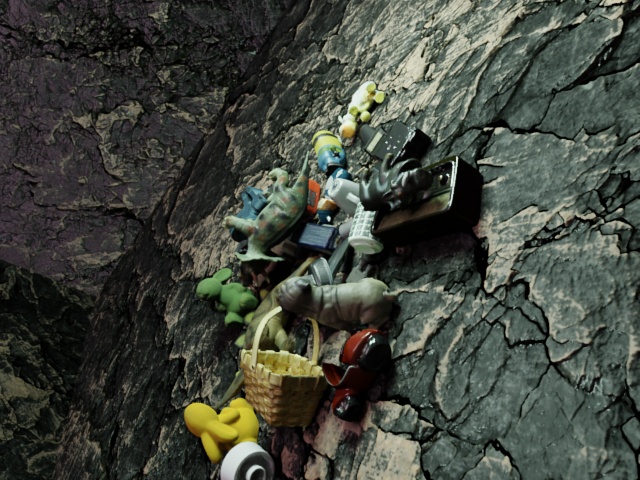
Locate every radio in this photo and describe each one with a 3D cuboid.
[{"bbox_3d":[0.208,-0.073,1.071,0.230,0.073,0.131,-17,50,53],"label":"radio"}]

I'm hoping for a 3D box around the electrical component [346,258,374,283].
[{"bbox_3d":[0.083,0.089,1.189,0.094,0.021,0.063,-59,27,6],"label":"electrical component"}]

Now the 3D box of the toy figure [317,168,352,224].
[{"bbox_3d":[0.032,-0.115,1.430,0.154,0.058,0.064,-63,-11,1],"label":"toy figure"}]

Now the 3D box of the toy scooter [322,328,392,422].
[{"bbox_3d":[0.058,0.242,1.035,0.183,0.075,0.135,-65,29,3],"label":"toy scooter"}]

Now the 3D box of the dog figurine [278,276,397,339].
[{"bbox_3d":[0.033,0.113,1.055,0.172,0.190,0.121,-40,43,30],"label":"dog figurine"}]

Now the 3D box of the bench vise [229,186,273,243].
[{"bbox_3d":[-0.197,-0.044,1.694,0.223,0.128,0.241,-37,55,23],"label":"bench vise"}]

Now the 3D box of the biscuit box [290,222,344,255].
[{"bbox_3d":[-0.003,-0.004,1.378,0.203,0.059,0.063,13,77,61],"label":"biscuit box"}]

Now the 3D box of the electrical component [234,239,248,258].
[{"bbox_3d":[-0.208,0.037,1.554,0.119,0.074,0.048,-33,35,36],"label":"electrical component"}]

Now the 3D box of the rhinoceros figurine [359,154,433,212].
[{"bbox_3d":[0.143,-0.107,1.057,0.190,0.073,0.112,-19,47,55],"label":"rhinoceros figurine"}]

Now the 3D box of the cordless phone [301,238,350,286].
[{"bbox_3d":[0.019,0.086,1.250,0.184,0.089,0.146,-53,-19,-42],"label":"cordless phone"}]

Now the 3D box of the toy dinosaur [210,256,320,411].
[{"bbox_3d":[-0.135,0.233,1.348,0.471,0.105,0.199,-58,19,-13],"label":"toy dinosaur"}]

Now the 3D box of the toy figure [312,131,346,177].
[{"bbox_3d":[0.026,-0.246,1.520,0.082,0.089,0.180,-39,32,25],"label":"toy figure"}]

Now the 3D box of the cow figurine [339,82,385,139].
[{"bbox_3d":[0.104,-0.368,1.523,0.167,0.068,0.098,-53,23,10],"label":"cow figurine"}]

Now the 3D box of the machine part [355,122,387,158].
[{"bbox_3d":[0.135,-0.269,1.416,0.084,0.039,0.139,-62,28,16],"label":"machine part"}]

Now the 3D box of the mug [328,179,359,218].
[{"bbox_3d":[0.076,-0.097,1.280,0.080,0.107,0.110,-57,26,11],"label":"mug"}]

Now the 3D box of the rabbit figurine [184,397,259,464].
[{"bbox_3d":[-0.236,0.440,1.245,0.122,0.173,0.162,-54,24,7],"label":"rabbit figurine"}]

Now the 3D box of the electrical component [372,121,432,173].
[{"bbox_3d":[0.183,-0.205,1.253,0.134,0.058,0.115,-57,26,8],"label":"electrical component"}]

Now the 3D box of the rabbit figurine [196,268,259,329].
[{"bbox_3d":[-0.281,0.153,1.584,0.121,0.170,0.159,-48,31,23],"label":"rabbit figurine"}]

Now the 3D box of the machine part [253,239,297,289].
[{"bbox_3d":[-0.138,0.067,1.547,0.179,0.056,0.179,-41,32,33],"label":"machine part"}]

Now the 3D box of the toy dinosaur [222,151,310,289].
[{"bbox_3d":[-0.109,-0.057,1.419,0.192,0.131,0.405,37,85,29],"label":"toy dinosaur"}]
